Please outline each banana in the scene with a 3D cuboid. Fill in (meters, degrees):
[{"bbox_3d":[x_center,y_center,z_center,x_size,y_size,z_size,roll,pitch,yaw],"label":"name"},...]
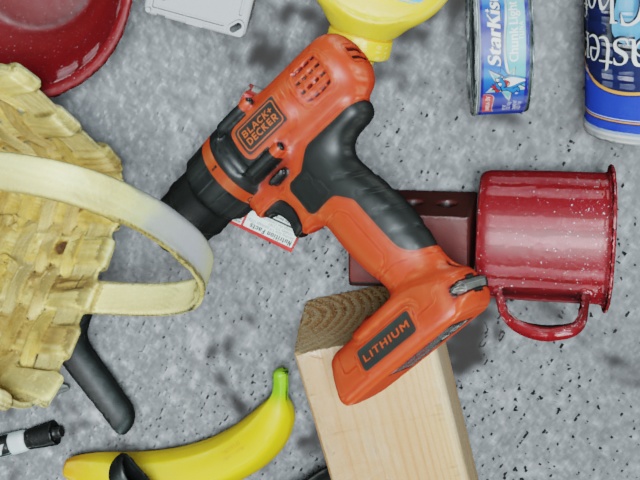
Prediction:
[{"bbox_3d":[-0.093,0.155,0.782,0.198,0.037,0.069,-26,99,15],"label":"banana"}]

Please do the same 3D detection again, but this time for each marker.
[{"bbox_3d":[-0.250,0.158,0.810,0.121,0.020,0.020,-15,108,12],"label":"marker"}]

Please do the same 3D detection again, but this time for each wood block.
[{"bbox_3d":[0.054,0.141,0.732,0.091,0.090,0.206,-12,109,9],"label":"wood block"}]

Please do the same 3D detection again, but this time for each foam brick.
[{"bbox_3d":[0.061,-0.001,0.692,0.078,0.053,0.051,2,112,14],"label":"foam brick"}]

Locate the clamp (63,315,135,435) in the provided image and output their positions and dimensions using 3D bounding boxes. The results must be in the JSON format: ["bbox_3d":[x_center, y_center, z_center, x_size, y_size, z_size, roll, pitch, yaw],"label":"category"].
[{"bbox_3d":[-0.206,0.068,0.758,0.120,0.039,0.171,-11,103,0],"label":"clamp"}]

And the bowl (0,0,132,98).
[{"bbox_3d":[-0.187,-0.170,0.659,0.162,0.055,0.162,2,111,5],"label":"bowl"}]

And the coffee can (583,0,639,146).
[{"bbox_3d":[0.201,-0.133,0.605,0.103,0.102,0.140,-3,110,7],"label":"coffee can"}]

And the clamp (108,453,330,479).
[{"bbox_3d":[-0.073,0.233,0.791,0.164,0.036,0.210,2,127,-9],"label":"clamp"}]

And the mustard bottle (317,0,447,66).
[{"bbox_3d":[0.040,-0.183,0.627,0.096,0.058,0.192,13,111,-4],"label":"mustard bottle"}]

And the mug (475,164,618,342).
[{"bbox_3d":[0.139,0.008,0.664,0.081,0.117,0.093,2,154,11],"label":"mug"}]

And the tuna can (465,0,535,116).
[{"bbox_3d":[0.105,-0.117,0.631,0.034,0.086,0.086,-2,110,5],"label":"tuna can"}]

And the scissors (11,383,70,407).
[{"bbox_3d":[-0.294,0.114,0.800,0.202,0.016,0.096,-27,104,13],"label":"scissors"}]

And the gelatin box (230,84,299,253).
[{"bbox_3d":[-0.032,-0.047,0.702,0.073,0.030,0.089,25,111,-4],"label":"gelatin box"}]

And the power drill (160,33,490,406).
[{"bbox_3d":[-0.004,0.001,0.634,0.185,0.057,0.188,-42,76,28],"label":"power drill"}]
